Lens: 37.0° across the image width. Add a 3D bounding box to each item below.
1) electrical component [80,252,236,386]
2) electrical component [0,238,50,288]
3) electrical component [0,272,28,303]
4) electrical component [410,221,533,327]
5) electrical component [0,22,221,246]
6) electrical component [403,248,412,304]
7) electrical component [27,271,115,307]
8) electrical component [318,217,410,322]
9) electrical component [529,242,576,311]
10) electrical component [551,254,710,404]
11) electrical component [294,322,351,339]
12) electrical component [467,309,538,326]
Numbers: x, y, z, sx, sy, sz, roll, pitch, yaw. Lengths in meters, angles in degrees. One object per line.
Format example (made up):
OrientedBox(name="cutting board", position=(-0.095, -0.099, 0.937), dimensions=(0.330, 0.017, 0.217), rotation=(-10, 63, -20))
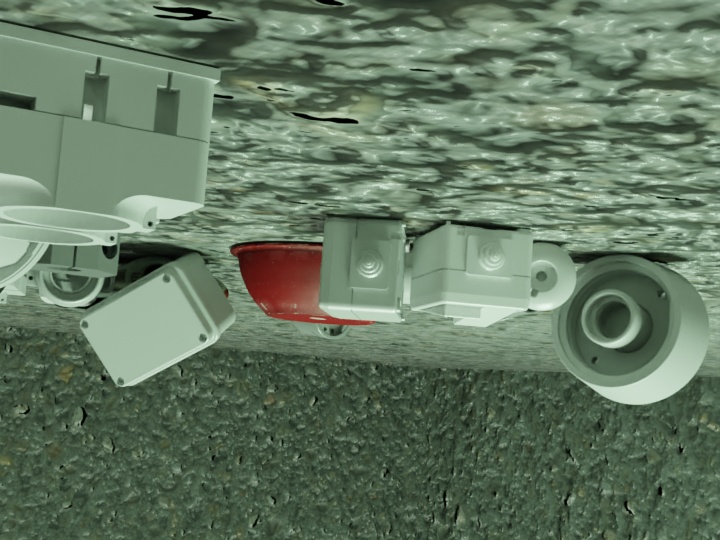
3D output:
OrientedBox(name="electrical component", position=(-0.177, 0.044, 0.939), dimensions=(0.113, 0.078, 0.057), rotation=(-27, -172, 22))
OrientedBox(name="electrical component", position=(-0.187, -0.032, 0.501), dimensions=(0.080, 0.080, 0.051), rotation=(3, 167, 12))
OrientedBox(name="electrical component", position=(-0.362, -0.013, 0.847), dimensions=(0.186, 0.060, 0.105), rotation=(5, 173, -11))
OrientedBox(name="electrical component", position=(0.075, 0.004, 0.725), dimensions=(0.062, 0.061, 0.096), rotation=(5, 173, -12))
OrientedBox(name="electrical component", position=(-0.160, -0.052, 0.398), dimensions=(0.186, 0.060, 0.105), rotation=(8, 172, -27))
OrientedBox(name="electrical component", position=(0.049, 0.005, 0.818), dimensions=(0.081, 0.043, 0.043), rotation=(2, 173, 20))
OrientedBox(name="electrical component", position=(-0.252, 0.004, 0.934), dimensions=(0.078, 0.058, 0.057), rotation=(6, 176, -16))
OrientedBox(name="electrical component", position=(0.000, 0.000, 0.728), dimensions=(0.061, 0.061, 0.096), rotation=(3, 173, 5))
OrientedBox(name="electrical component", position=(0.130, 0.005, 0.775), dimensions=(0.048, 0.048, 0.062), rotation=(3, 179, 7))
OrientedBox(name="electrical component", position=(0.192, 0.040, 0.786), dimensions=(0.108, 0.108, 0.060), rotation=(-1, 165, 35))
OrientedBox(name="electrical component", position=(-0.043, 0.048, 1.200), dimensions=(0.055, 0.055, 0.047), rotation=(10, 175, -39))
OrientedBox(name="electrical component", position=(0.097, 0.021, 0.853), dimensions=(0.079, 0.044, 0.077), rotation=(-22, -172, -32))
